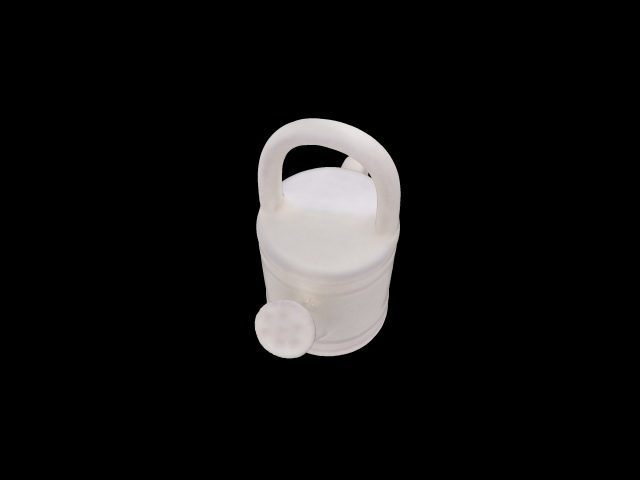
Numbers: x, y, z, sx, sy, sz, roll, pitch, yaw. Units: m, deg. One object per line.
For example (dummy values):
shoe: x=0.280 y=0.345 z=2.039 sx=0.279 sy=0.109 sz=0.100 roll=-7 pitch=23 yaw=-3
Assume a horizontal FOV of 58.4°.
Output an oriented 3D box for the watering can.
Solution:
watering can: x=0.006 y=0.002 z=0.400 sx=0.101 sy=0.194 sz=0.172 roll=-4 pitch=53 yaw=-2
